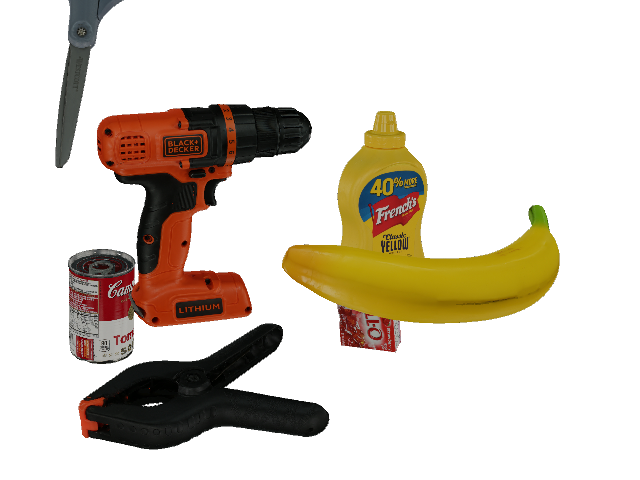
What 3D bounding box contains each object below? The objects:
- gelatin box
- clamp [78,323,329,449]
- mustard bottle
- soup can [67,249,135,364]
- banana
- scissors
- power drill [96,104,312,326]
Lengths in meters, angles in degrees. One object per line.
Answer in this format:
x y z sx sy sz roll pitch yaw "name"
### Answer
0.060 0.092 1.327 0.073 0.089 0.030 5 28 21 "gelatin box"
-0.087 0.106 0.774 0.171 0.039 0.120 -3 25 -11 "clamp"
0.063 -0.034 1.076 0.096 0.192 0.058 -8 18 -28 "mustard bottle"
-0.228 0.069 1.109 0.068 0.102 0.068 4 21 -2 "soup can"
0.074 0.020 0.618 0.197 0.037 0.070 -8 37 -33 "banana"
-0.147 -0.152 0.743 0.096 0.202 0.016 -8 -12 -9 "scissors"
-0.097 -0.025 0.922 0.184 0.188 0.057 -5 19 -18 "power drill"
